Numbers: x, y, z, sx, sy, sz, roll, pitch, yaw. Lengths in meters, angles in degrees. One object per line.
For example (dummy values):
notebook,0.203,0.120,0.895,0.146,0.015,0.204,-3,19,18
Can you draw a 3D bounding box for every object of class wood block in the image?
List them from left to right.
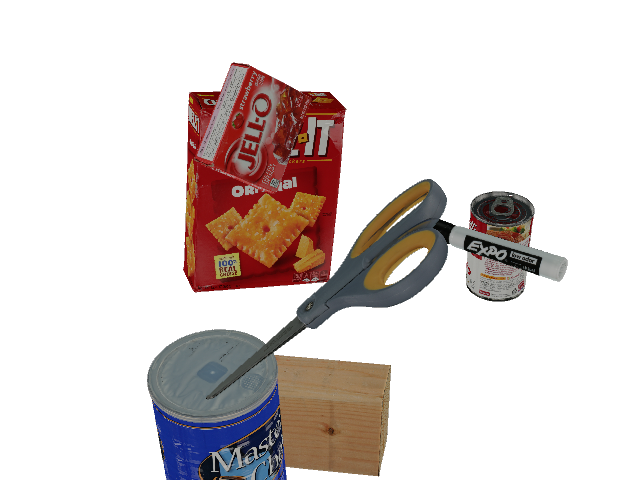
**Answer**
wood block,-0.034,0.181,1.132,0.206,0.091,0.090,5,20,8

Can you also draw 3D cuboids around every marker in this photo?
marker,0.132,0.005,0.828,0.121,0.020,0.020,19,10,29

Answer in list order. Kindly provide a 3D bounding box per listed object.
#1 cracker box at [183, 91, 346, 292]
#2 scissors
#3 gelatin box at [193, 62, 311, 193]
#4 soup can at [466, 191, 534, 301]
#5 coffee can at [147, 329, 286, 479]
cracker box,-0.064,-0.054,1.186,0.164,0.214,0.072,-3,24,-18
scissors,0.006,0.045,0.639,0.016,0.202,0.096,40,6,-24
gelatin box,-0.055,-0.092,0.882,0.073,0.089,0.030,22,-1,-42
soup can,0.194,0.007,1.162,0.068,0.102,0.068,-1,34,0
coffee can,-0.081,0.159,0.874,0.103,0.140,0.103,-2,35,1
